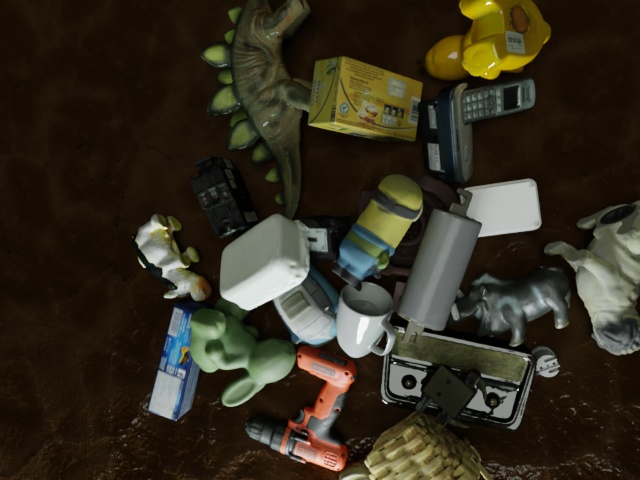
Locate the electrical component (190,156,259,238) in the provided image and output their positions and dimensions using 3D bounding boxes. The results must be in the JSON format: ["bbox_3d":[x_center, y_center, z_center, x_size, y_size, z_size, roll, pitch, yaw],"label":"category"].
[{"bbox_3d":[-0.157,-0.073,0.888,0.058,0.115,0.134,-24,89,7],"label":"electrical component"}]

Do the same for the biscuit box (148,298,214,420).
[{"bbox_3d":[-0.242,0.207,0.945,0.059,0.063,0.202,17,96,10],"label":"biscuit box"}]

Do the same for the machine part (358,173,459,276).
[{"bbox_3d":[0.141,-0.022,0.866,0.179,0.056,0.179,0,92,10],"label":"machine part"}]

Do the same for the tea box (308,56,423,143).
[{"bbox_3d":[0.071,-0.206,0.812,0.068,0.169,0.098,12,96,52],"label":"tea box"}]

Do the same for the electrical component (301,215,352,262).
[{"bbox_3d":[-0.002,-0.003,0.882,0.119,0.048,0.074,-2,96,49],"label":"electrical component"}]

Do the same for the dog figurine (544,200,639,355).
[{"bbox_3d":[0.457,0.058,0.801,0.172,0.121,0.190,-34,101,14],"label":"dog figurine"}]

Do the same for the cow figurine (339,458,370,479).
[{"bbox_3d":[0.097,0.442,0.878,0.085,0.127,0.194,-30,102,11],"label":"cow figurine"}]

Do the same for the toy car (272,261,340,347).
[{"bbox_3d":[-0.024,0.102,0.880,0.109,0.103,0.161,-35,89,9],"label":"toy car"}]

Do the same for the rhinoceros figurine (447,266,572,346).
[{"bbox_3d":[0.283,0.097,0.815,0.190,0.073,0.112,-24,102,33],"label":"rhinoceros figurine"}]

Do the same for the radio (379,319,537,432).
[{"bbox_3d":[0.211,0.212,0.856,0.230,0.073,0.131,11,94,11],"label":"radio"}]

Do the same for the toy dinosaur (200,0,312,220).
[{"bbox_3d":[-0.078,-0.230,0.875,0.199,0.105,0.470,-11,96,18],"label":"toy dinosaur"}]

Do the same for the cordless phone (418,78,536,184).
[{"bbox_3d":[0.253,-0.173,0.829,0.184,0.089,0.146,-15,109,-16],"label":"cordless phone"}]

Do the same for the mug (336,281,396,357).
[{"bbox_3d":[0.073,0.135,0.833,0.110,0.081,0.107,39,135,32],"label":"mug"}]

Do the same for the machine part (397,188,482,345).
[{"bbox_3d":[0.176,0.042,0.796,0.079,0.079,0.243,20,94,9],"label":"machine part"}]

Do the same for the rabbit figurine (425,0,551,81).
[{"bbox_3d":[0.236,-0.291,0.795,0.162,0.173,0.121,-16,92,-33],"label":"rabbit figurine"}]

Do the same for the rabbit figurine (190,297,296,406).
[{"bbox_3d":[-0.126,0.192,0.885,0.170,0.121,0.159,17,99,19],"label":"rabbit figurine"}]

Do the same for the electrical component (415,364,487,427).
[{"bbox_3d":[0.201,0.232,0.803,0.078,0.045,0.102,32,96,35],"label":"electrical component"}]

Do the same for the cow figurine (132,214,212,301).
[{"bbox_3d":[-0.263,0.045,0.937,0.098,0.068,0.167,-33,84,16],"label":"cow figurine"}]

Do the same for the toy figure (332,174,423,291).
[{"bbox_3d":[0.088,-0.012,0.798,0.082,0.089,0.180,36,90,1],"label":"toy figure"}]
